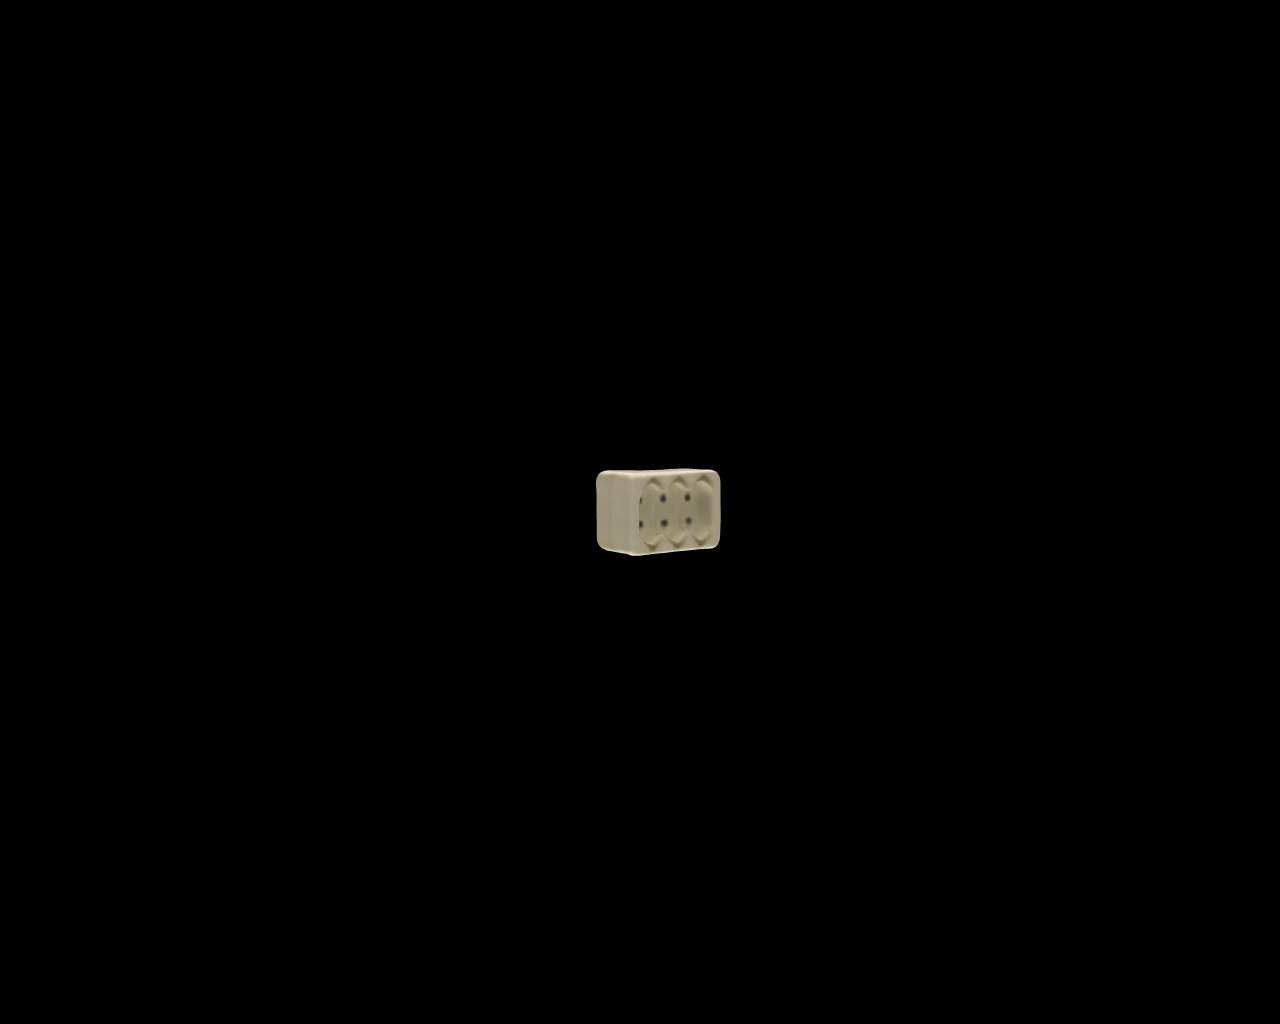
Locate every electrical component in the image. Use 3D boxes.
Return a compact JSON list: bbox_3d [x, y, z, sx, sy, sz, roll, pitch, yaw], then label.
[{"bbox_3d":[0.001,-0.003,0.650,0.066,0.047,0.077,-4,7,-33],"label":"electrical component"}]
